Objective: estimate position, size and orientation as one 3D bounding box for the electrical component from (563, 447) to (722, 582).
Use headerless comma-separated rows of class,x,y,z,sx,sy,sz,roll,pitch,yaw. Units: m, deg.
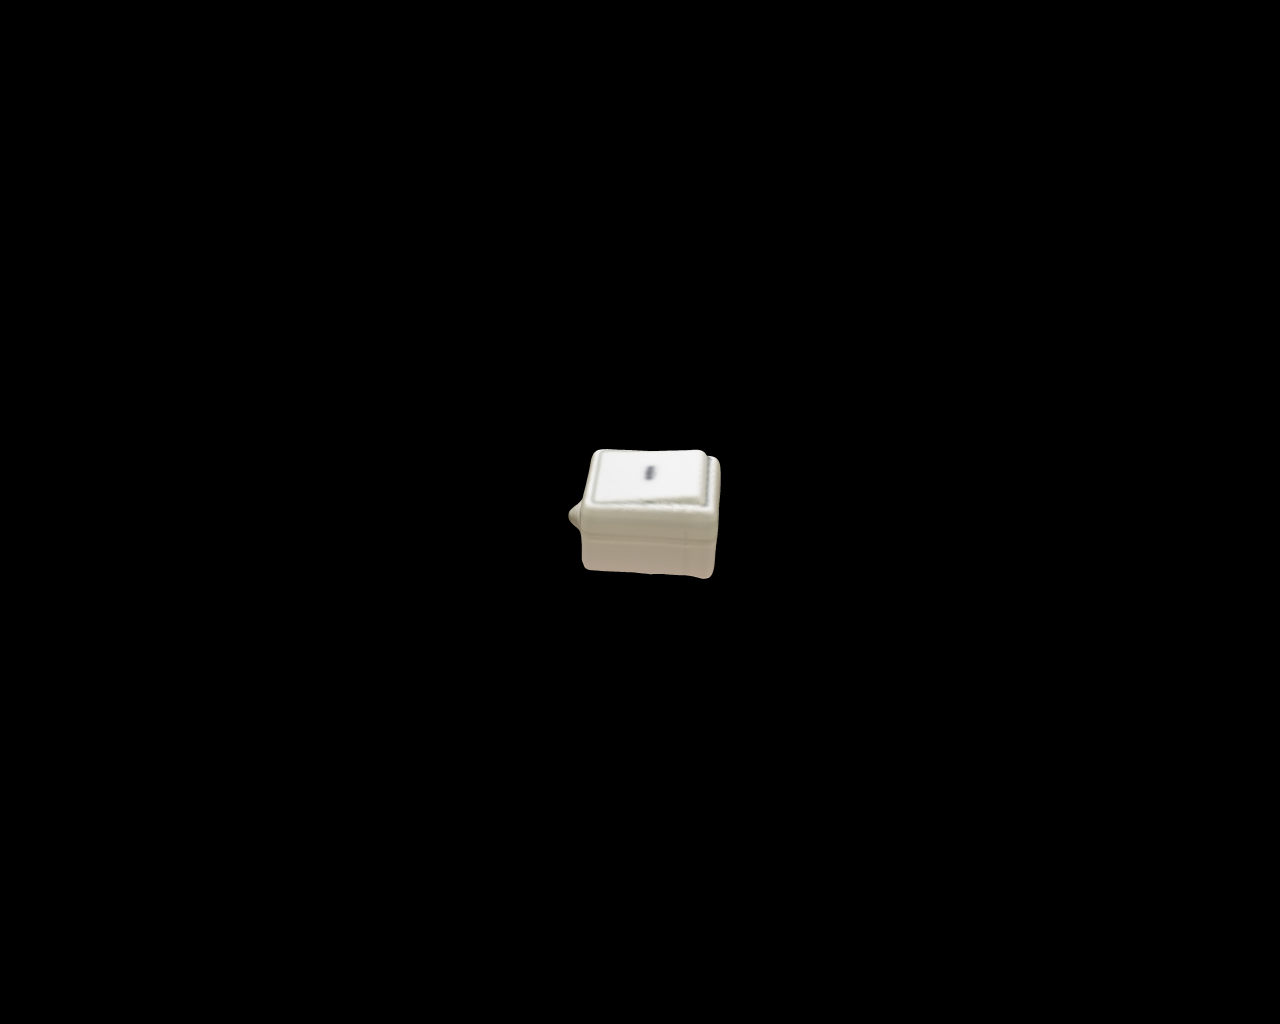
electrical component,0.001,-0.003,0.650,0.096,0.061,0.062,4,40,4
